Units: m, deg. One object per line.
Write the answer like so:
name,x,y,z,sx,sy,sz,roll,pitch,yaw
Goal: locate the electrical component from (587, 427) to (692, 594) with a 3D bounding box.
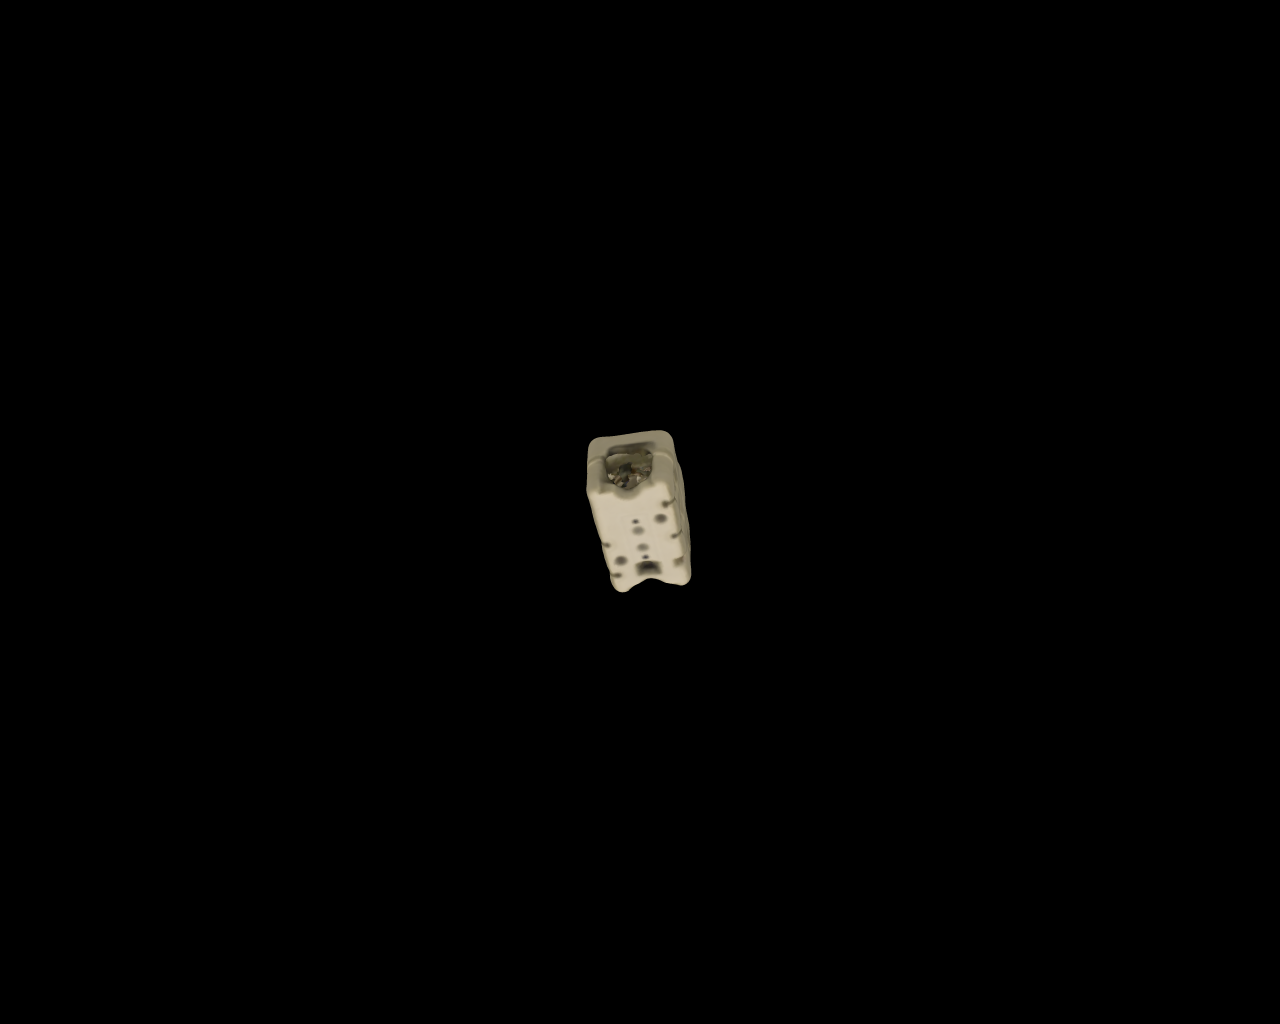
electrical component,0.001,-0.003,0.650,0.050,0.089,0.056,-7,43,7
